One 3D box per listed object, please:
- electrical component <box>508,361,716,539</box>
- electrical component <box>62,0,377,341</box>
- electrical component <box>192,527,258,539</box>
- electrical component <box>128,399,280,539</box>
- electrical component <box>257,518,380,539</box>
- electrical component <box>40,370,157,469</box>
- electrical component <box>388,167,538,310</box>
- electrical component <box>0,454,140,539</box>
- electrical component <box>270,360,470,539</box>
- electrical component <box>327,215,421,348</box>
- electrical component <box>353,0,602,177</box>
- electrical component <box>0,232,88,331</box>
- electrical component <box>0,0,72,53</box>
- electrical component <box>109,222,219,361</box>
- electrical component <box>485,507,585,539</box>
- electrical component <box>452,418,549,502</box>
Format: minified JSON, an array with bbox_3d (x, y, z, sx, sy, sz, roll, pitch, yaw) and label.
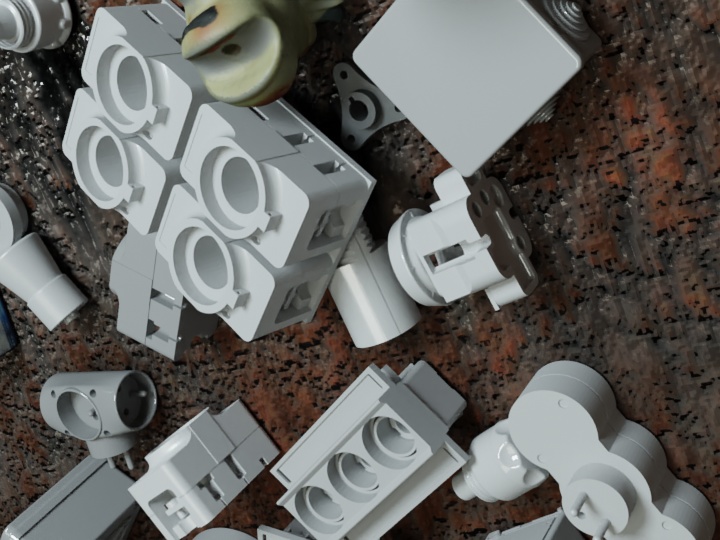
[{"bbox_3d":[0.135,0.122,0.594,0.138,0.074,0.052,50,127,1],"label":"electrical component"},{"bbox_3d":[-0.092,-0.060,0.620,0.186,0.060,0.105,43,128,23],"label":"electrical component"},{"bbox_3d":[-0.103,0.255,0.803,0.108,0.060,0.108,12,118,24],"label":"electrical component"},{"bbox_3d":[-0.107,0.132,0.729,0.050,0.089,0.055,-37,92,37],"label":"electrical component"},{"bbox_3d":[-0.007,0.214,0.727,0.121,0.063,0.078,11,118,25],"label":"electrical component"},{"bbox_3d":[-0.188,0.113,0.794,0.077,0.044,0.079,-5,110,31],"label":"electrical component"},{"bbox_3d":[0.053,-0.013,0.588,0.057,0.058,0.078,-24,99,33],"label":"electrical component"},{"bbox_3d":[-0.227,0.215,0.827,0.056,0.109,0.108,34,125,9],"label":"electrical component"},{"bbox_3d":[0.009,0.114,0.670,0.079,0.063,0.121,44,127,5],"label":"electrical component"},{"bbox_3d":[0.000,0.000,0.633,0.043,0.043,0.081,-18,103,35],"label":"electrical component"},{"bbox_3d":[0.060,-0.111,0.542,0.099,0.048,0.100,47,127,3],"label":"electrical component"},{"bbox_3d":[-0.228,0.011,0.773,0.065,0.044,0.044,49,127,-4],"label":"electrical component"},{"bbox_3d":[-0.215,-0.156,0.671,0.048,0.062,0.048,13,118,25],"label":"electrical component"},{"bbox_3d":[-0.125,0.003,0.702,0.056,0.050,0.089,25,123,18],"label":"electrical component"},{"bbox_3d":[0.099,0.198,0.637,0.062,0.096,0.061,-32,94,36],"label":"electrical component"},{"bbox_3d":[0.081,0.118,0.642,0.043,0.043,0.062,50,127,1],"label":"electrical component"}]
